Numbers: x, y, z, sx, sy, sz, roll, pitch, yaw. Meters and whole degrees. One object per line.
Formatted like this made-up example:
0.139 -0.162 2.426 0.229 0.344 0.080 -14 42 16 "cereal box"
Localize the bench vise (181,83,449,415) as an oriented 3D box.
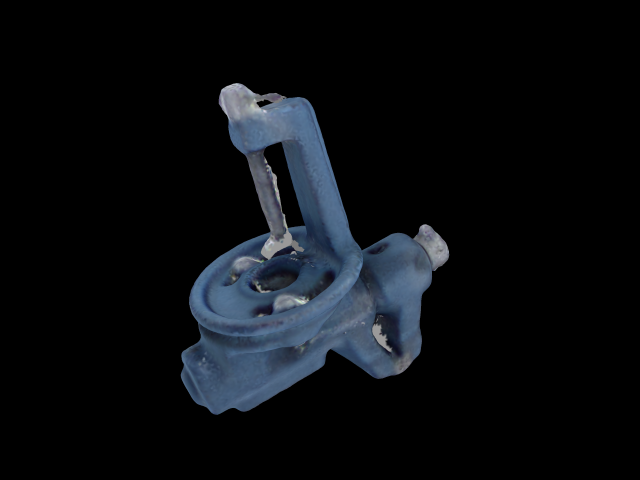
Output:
-0.005 -0.001 0.408 0.121 0.220 0.208 18 27 40 "bench vise"
